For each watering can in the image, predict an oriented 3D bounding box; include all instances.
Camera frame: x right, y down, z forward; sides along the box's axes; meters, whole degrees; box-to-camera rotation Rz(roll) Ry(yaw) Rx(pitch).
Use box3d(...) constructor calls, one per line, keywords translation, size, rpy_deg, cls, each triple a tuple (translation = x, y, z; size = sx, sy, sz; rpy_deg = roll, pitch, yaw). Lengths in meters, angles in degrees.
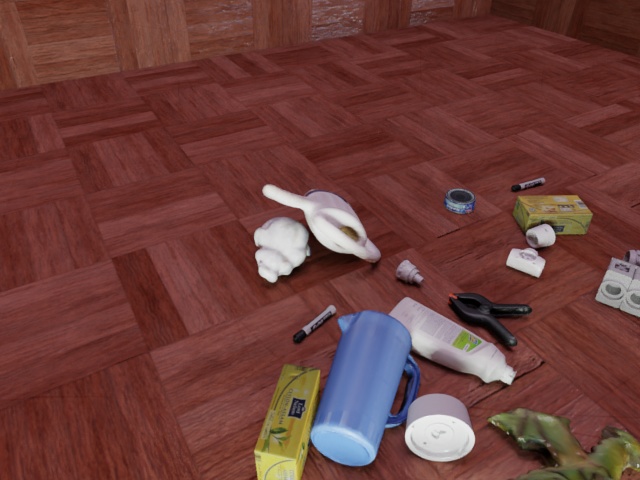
box3d(translation=(0.004, -0.062, 1.229), size=(0.345, 0.103, 0.228), rpy_deg=(34, 13, -21), cls="watering can")

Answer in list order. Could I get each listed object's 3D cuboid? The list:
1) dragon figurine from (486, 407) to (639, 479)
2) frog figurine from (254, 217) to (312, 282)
box3d(translation=(0.339, 0.358, 0.797), size=(0.410, 0.120, 0.246), rpy_deg=(0, 19, -4), cls="dragon figurine")
box3d(translation=(-0.100, 0.018, 1.206), size=(0.138, 0.120, 0.162), rpy_deg=(35, 33, 12), cls="frog figurine")
